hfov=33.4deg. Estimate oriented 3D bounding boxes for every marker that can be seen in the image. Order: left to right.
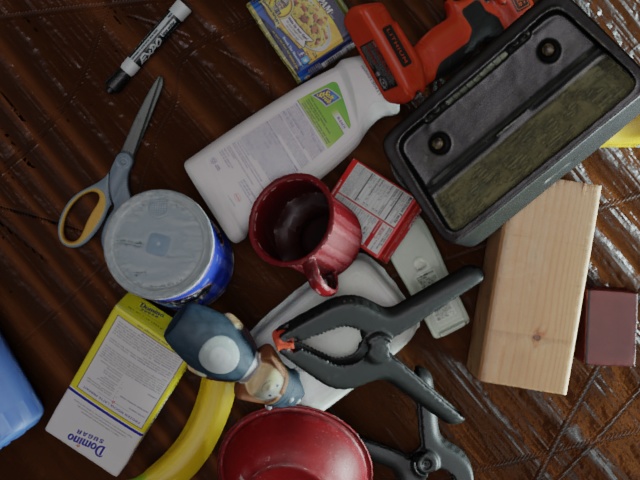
[{"bbox_3d":[-0.180,-0.198,1.104,0.020,0.020,0.121,42,93,-1],"label":"marker"}]

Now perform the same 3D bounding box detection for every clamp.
[{"bbox_3d":[0.061,0.091,1.036,0.209,0.036,0.164,10,101,-13],"label":"clamp"},{"bbox_3d":[0.095,0.230,1.107,0.120,0.039,0.171,-28,92,3],"label":"clamp"}]

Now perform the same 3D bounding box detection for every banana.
[{"bbox_3d":[-0.128,0.186,1.102,0.037,0.069,0.198,26,85,45],"label":"banana"}]

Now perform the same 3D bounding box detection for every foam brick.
[{"bbox_3d":[0.291,0.087,1.089,0.051,0.053,0.078,1,94,1],"label":"foam brick"}]

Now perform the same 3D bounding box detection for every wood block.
[{"bbox_3d":[0.212,0.040,1.070,0.091,0.090,0.206,9,93,0],"label":"wood block"}]

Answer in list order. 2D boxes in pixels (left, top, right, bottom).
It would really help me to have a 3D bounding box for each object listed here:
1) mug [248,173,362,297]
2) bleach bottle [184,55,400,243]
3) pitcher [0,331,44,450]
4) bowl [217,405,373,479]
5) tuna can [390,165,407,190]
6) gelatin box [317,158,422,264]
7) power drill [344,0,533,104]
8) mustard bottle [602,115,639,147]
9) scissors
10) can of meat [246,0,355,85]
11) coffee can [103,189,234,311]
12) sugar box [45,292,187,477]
[{"bbox_3d":[-0.007,0.001,1.036,0.093,0.081,0.117,-28,63,18],"label":"mug"},{"bbox_3d":[-0.008,-0.104,1.084,0.251,0.068,0.102,-32,92,0],"label":"bleach bottle"},{"bbox_3d":[-0.393,0.108,1.080,0.145,0.149,0.243,-33,95,-14],"label":"pitcher"},{"bbox_3d":[-0.029,0.247,1.075,0.162,0.055,0.162,3,116,5],"label":"bowl"},{"bbox_3d":[0.114,-0.086,1.094,0.086,0.034,0.086,0,93,2],"label":"tuna can"},{"bbox_3d":[0.051,-0.030,1.085,0.089,0.030,0.073,34,93,27],"label":"gelatin box"},{"bbox_3d":[0.120,-0.232,1.048,0.187,0.057,0.184,-31,96,-17],"label":"power drill"},{"bbox_3d":[0.315,-0.117,1.056,0.191,0.096,0.058,1,92,1],"label":"mustard bottle"},{"bbox_3d":[-0.193,-0.064,1.113,0.096,0.016,0.202,39,93,-2],"label":"scissors"},{"bbox_3d":[-0.014,-0.220,1.081,0.084,0.057,0.102,-34,91,4],"label":"can of meat"},{"bbox_3d":[-0.144,0.014,1.044,0.103,0.140,0.103,-1,81,4],"label":"coffee can"},{"bbox_3d":[-0.199,0.147,1.081,0.093,0.048,0.176,34,116,0],"label":"sugar box"}]
